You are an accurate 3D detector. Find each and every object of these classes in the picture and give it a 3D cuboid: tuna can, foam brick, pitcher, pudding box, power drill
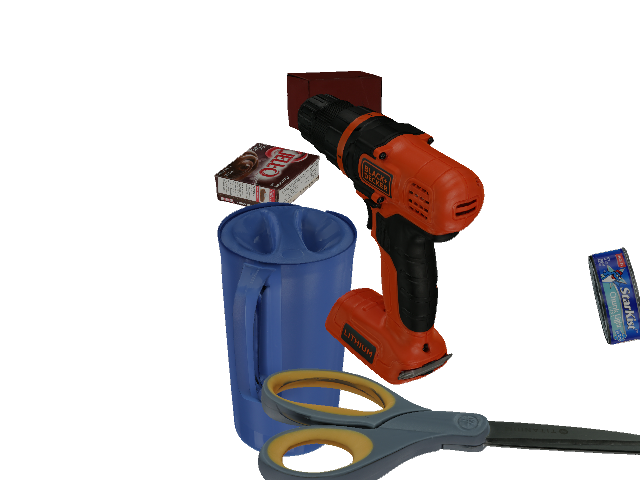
[{"bbox_3d":[0.270,0.051,0.976,0.034,0.086,0.086,-12,-2,11],"label":"tuna can"},{"bbox_3d":[0.013,-0.131,1.007,0.078,0.051,0.053,-5,17,-22],"label":"foam brick"},{"bbox_3d":[-0.038,0.096,1.060,0.149,0.243,0.145,-12,30,-23],"label":"pitcher"},{"bbox_3d":[-0.064,-0.078,1.323,0.090,0.039,0.113,13,34,23],"label":"pudding box"},{"bbox_3d":[0.041,-0.002,0.789,0.057,0.188,0.185,-19,36,-27],"label":"power drill"}]

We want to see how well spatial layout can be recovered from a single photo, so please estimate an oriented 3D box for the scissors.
[{"bbox_3d":[0.058,0.101,0.510,0.202,0.016,0.096,11,31,20],"label":"scissors"}]
